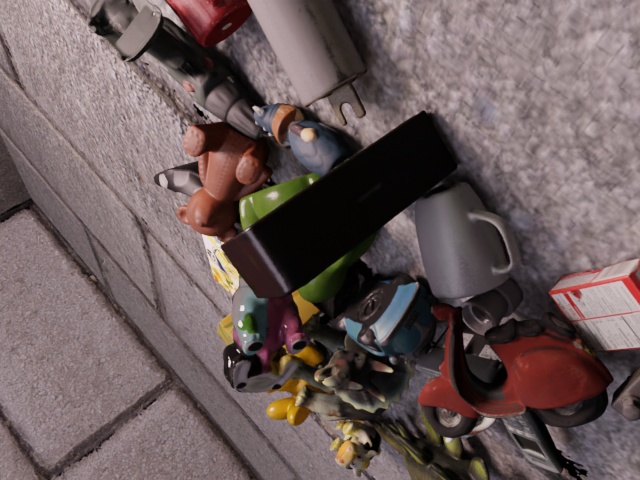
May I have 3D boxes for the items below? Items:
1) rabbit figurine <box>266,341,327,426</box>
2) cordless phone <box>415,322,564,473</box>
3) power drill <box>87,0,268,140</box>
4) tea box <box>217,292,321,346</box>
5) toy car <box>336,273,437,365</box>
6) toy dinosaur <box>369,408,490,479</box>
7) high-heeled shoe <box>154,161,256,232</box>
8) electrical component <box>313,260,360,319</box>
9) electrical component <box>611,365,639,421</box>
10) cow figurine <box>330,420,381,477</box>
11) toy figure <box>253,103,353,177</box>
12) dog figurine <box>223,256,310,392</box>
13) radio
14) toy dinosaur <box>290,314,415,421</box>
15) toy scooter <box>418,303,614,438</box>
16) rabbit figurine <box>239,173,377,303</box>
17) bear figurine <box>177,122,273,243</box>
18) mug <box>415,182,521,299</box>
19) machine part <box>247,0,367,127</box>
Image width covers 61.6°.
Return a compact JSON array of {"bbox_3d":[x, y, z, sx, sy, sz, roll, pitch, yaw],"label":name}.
[{"bbox_3d":[-0.035,0.297,1.094,0.122,0.162,0.173,-4,137,44],"label":"rabbit figurine"},{"bbox_3d":[0.215,0.197,0.655,0.147,0.089,0.184,0,126,56],"label":"cordless phone"},{"bbox_3d":[-0.176,-0.230,0.690,0.232,0.086,0.207,45,-165,18],"label":"power drill"},{"bbox_3d":[-0.084,0.138,0.939,0.098,0.169,0.068,46,151,10],"label":"tea box"},{"bbox_3d":[0.098,0.113,0.718,0.103,0.109,0.162,40,163,-13],"label":"toy car"},{"bbox_3d":[0.194,0.371,0.863,0.198,0.105,0.472,64,156,-8],"label":"toy dinosaur"},{"bbox_3d":[-0.195,-0.067,0.946,0.249,0.086,0.145,-2,107,40],"label":"high-heeled shoe"},{"bbox_3d":[0.003,0.055,0.838,0.115,0.058,0.134,38,148,29],"label":"electrical component"},{"bbox_3d":[0.291,0.128,0.480,0.021,0.094,0.063,40,112,24],"label":"electrical component"},{"bbox_3d":[0.075,0.396,1.027,0.098,0.068,0.167,39,-169,1],"label":"cow figurine"},{"bbox_3d":[-0.023,-0.129,0.672,0.155,0.058,0.064,42,145,28],"label":"toy figure"},{"bbox_3d":[-0.099,0.103,0.843,0.219,0.108,0.191,-110,33,-41],"label":"dog figurine"},{"bbox_3d":[0.016,-0.033,0.543,0.073,0.229,0.131,58,156,-6],"label":"radio"},{"bbox_3d":[0.059,0.247,0.910,0.192,0.131,0.404,18,152,21],"label":"toy dinosaur"},{"bbox_3d":[0.175,0.116,0.524,0.184,0.075,0.135,-17,93,23],"label":"toy scooter"},{"bbox_3d":[-0.001,-0.002,0.724,0.159,0.121,0.170,-14,96,37],"label":"rabbit figurine"},{"bbox_3d":[-0.154,-0.074,0.793,0.120,0.132,0.195,31,114,-2],"label":"bear figurine"},{"bbox_3d":[0.144,-0.003,0.540,0.110,0.081,0.107,-6,108,64],"label":"mug"},{"bbox_3d":[-0.024,-0.227,0.542,0.079,0.079,0.243,-7,117,58],"label":"machine part"}]
